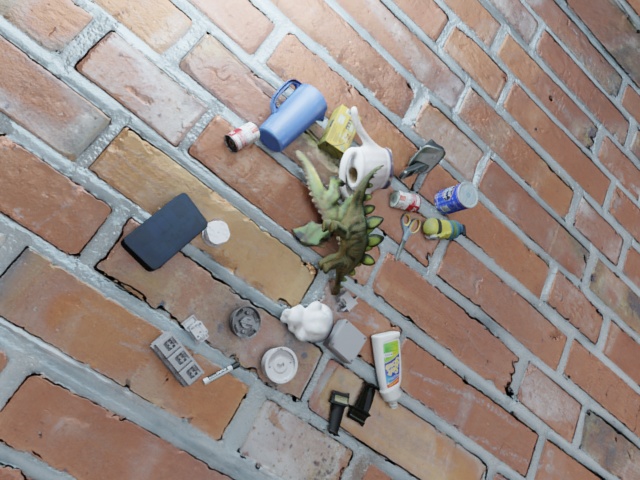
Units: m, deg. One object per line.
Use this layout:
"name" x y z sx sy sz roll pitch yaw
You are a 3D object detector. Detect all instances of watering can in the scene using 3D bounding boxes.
"watering can" 0.170 -0.296 1.840 0.225 0.105 0.343 -6 111 -35

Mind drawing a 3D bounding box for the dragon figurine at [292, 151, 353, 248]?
"dragon figurine" 0.005 -0.088 1.758 0.407 0.121 0.246 40 72 -14

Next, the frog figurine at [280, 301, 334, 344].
"frog figurine" -0.039 0.255 1.649 0.157 0.124 0.138 35 85 -30
